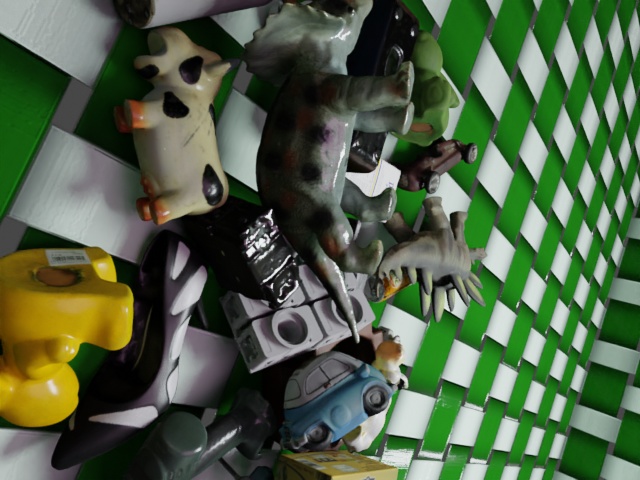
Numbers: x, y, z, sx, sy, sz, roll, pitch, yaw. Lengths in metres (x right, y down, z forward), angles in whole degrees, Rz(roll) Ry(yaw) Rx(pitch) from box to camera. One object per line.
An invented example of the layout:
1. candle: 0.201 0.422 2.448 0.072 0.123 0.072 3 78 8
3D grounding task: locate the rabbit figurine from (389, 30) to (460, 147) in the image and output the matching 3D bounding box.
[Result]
1. rabbit figurine: 0.173 -0.251 0.871 0.159 0.121 0.170 27 66 -53

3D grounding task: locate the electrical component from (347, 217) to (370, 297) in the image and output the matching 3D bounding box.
1. electrical component: 0.045 0.027 0.834 0.047 0.075 0.119 16 86 -48

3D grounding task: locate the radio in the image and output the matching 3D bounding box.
1. radio: 0.039 -0.206 0.712 0.073 0.131 0.229 18 87 -49

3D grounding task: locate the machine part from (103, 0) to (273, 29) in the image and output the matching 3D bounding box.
1. machine part: -0.123 -0.269 0.551 0.243 0.079 0.079 -33 124 -39

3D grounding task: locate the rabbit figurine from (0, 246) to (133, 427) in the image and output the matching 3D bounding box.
1. rabbit figurine: -0.258 0.104 0.484 0.162 0.122 0.173 -9 126 -44

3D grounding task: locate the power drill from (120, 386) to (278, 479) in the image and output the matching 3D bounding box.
1. power drill: -0.159 0.273 0.650 0.207 0.086 0.231 -11 136 -48

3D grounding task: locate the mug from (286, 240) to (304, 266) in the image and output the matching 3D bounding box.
1. mug: -0.002 -0.002 0.770 0.107 0.081 0.109 22 94 -57

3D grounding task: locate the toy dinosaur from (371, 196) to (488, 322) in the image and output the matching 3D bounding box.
1. toy dinosaur: 0.194 0.031 0.907 0.471 0.105 0.198 5 60 -51

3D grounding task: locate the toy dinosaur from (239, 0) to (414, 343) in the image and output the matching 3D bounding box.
1. toy dinosaur: -0.005 -0.088 0.594 0.131 0.192 0.404 -25 127 -73

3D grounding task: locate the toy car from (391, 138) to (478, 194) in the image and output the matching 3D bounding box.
1. toy car: 0.203 -0.141 0.950 0.202 0.089 0.053 -35 129 -36

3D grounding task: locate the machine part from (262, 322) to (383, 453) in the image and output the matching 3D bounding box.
1. machine part: 0.006 0.218 0.835 0.201 0.087 0.201 -17 112 -46

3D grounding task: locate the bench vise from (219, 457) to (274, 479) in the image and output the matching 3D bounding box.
1. bench vise: -0.072 0.405 0.779 0.223 0.129 0.240 -38 131 -39

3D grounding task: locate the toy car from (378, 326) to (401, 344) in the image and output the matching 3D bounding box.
1. toy car: 0.089 0.251 0.947 0.056 0.074 0.201 16 89 -50

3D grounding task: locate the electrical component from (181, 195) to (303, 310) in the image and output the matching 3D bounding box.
1. electrical component: -0.095 0.009 0.619 0.058 0.134 0.114 -43 129 -30

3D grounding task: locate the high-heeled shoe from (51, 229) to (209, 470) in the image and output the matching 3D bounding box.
1. high-heeled shoe: -0.203 0.106 0.566 0.249 0.086 0.145 -50 136 -38

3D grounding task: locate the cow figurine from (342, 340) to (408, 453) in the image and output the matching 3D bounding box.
1. cow figurine: 0.083 0.238 0.810 0.167 0.068 0.098 -51 140 -22

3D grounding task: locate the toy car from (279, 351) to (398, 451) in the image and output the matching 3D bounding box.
1. toy car: 0.009 0.200 0.699 0.162 0.109 0.103 -24 80 -25

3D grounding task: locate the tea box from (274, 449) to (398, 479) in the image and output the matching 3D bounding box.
1. tea box: 0.023 0.340 0.746 0.169 0.098 0.068 24 75 -47

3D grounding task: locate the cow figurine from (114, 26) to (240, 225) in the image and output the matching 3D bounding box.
1. cow figurine: -0.142 -0.122 0.559 0.127 0.086 0.194 -16 100 -34
